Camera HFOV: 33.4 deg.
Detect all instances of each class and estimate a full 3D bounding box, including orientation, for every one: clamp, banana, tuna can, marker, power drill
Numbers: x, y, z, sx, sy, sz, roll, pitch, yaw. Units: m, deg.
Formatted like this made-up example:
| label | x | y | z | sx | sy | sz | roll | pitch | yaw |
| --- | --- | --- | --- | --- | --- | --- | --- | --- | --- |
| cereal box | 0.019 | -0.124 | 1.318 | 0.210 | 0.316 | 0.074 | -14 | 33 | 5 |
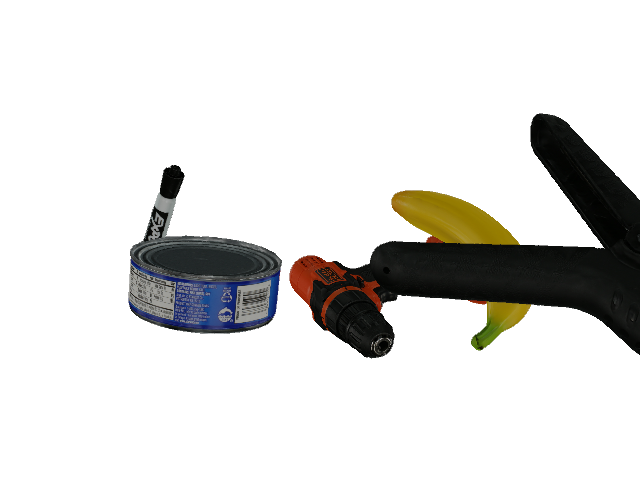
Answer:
| label | x | y | z | sx | sy | sz | roll | pitch | yaw |
| --- | --- | --- | --- | --- | --- | --- | --- | --- | --- |
| clamp | 0.139 | 0.016 | 0.496 | 0.164 | 0.036 | 0.210 | -32 | 49 | -33 |
| banana | 0.114 | 0.007 | 0.811 | 0.069 | 0.037 | 0.198 | -8 | 33 | -12 |
| tuna can | -0.066 | 0.024 | 0.606 | 0.086 | 0.034 | 0.086 | 5 | 14 | -2 |
| marker | -0.144 | -0.015 | 0.954 | 0.020 | 0.121 | 0.020 | 16 | 31 | -10 |
| power drill | 0.081 | 0.050 | 1.087 | 0.187 | 0.057 | 0.185 | -12 | 27 | -22 |
